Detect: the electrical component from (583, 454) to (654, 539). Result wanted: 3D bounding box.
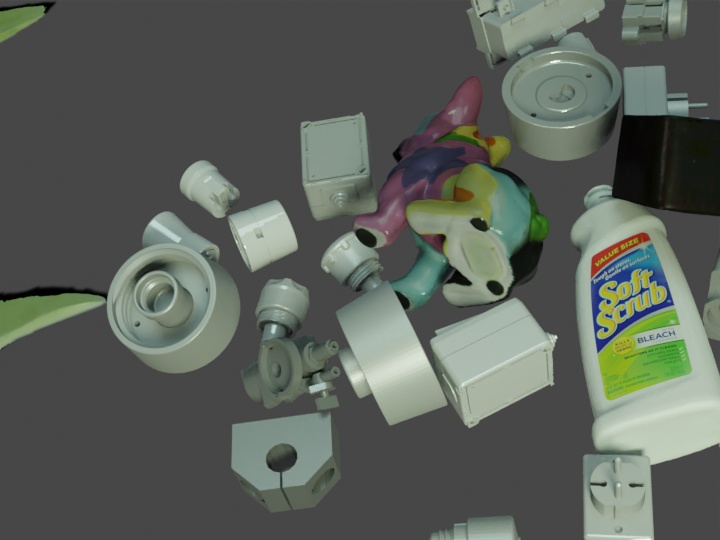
[{"bbox_3d":[0.180,0.158,0.752,0.047,0.076,0.065,-1,52,12],"label":"electrical component"}]

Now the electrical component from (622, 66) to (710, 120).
[{"bbox_3d":[0.280,-0.142,0.984,0.076,0.047,0.083,0,53,12],"label":"electrical component"}]

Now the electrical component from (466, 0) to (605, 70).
[{"bbox_3d":[0.178,-0.259,1.073,0.121,0.078,0.063,-31,36,-12],"label":"electrical component"}]

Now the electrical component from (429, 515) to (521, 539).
[{"bbox_3d":[0.079,0.197,0.767,0.078,0.040,0.040,-5,52,8],"label":"electrical component"}]

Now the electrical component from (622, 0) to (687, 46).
[{"bbox_3d":[0.294,-0.251,1.068,0.055,0.048,0.066,4,53,24],"label":"electrical component"}]

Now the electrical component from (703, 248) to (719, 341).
[{"bbox_3d":[0.343,0.027,0.812,0.150,0.089,0.061,14,57,22],"label":"electrical component"}]

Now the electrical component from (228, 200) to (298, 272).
[{"bbox_3d":[-0.087,-0.032,0.973,0.047,0.055,0.055,-23,51,-11],"label":"electrical component"}]

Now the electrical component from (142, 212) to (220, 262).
[{"bbox_3d":[-0.162,-0.020,0.989,0.065,0.044,0.044,30,64,25],"label":"electrical component"}]

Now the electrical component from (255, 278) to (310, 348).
[{"bbox_3d":[-0.069,0.041,0.918,0.043,0.043,0.062,4,55,15],"label":"electrical component"}]

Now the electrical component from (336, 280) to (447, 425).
[{"bbox_3d":[0.018,0.069,0.840,0.060,0.108,0.108,-26,52,-1],"label":"electrical component"}]

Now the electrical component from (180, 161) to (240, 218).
[{"bbox_3d":[-0.143,-0.076,1.029,0.040,0.040,0.046,-41,62,-19],"label":"electrical component"}]

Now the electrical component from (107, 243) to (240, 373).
[{"bbox_3d":[-0.163,0.029,0.917,0.108,0.060,0.108,-4,70,12],"label":"electrical component"}]

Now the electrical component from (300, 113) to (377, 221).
[{"bbox_3d":[-0.019,-0.088,0.997,0.062,0.061,0.096,-9,52,5],"label":"electrical component"}]

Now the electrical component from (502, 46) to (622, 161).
[{"bbox_3d":[0.188,-0.149,1.001,0.108,0.060,0.108,-6,52,8],"label":"electrical component"}]

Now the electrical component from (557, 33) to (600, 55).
[{"bbox_3d":[0.215,-0.205,1.053,0.040,0.040,0.046,-13,46,2],"label":"electrical component"}]

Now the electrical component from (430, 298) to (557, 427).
[{"bbox_3d":[0.108,0.067,0.848,0.096,0.061,0.061,-26,52,-8],"label":"electrical component"}]

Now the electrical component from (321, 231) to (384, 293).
[{"bbox_3d":[0.000,0.000,0.938,0.048,0.048,0.062,-37,75,-16],"label":"electrical component"}]
